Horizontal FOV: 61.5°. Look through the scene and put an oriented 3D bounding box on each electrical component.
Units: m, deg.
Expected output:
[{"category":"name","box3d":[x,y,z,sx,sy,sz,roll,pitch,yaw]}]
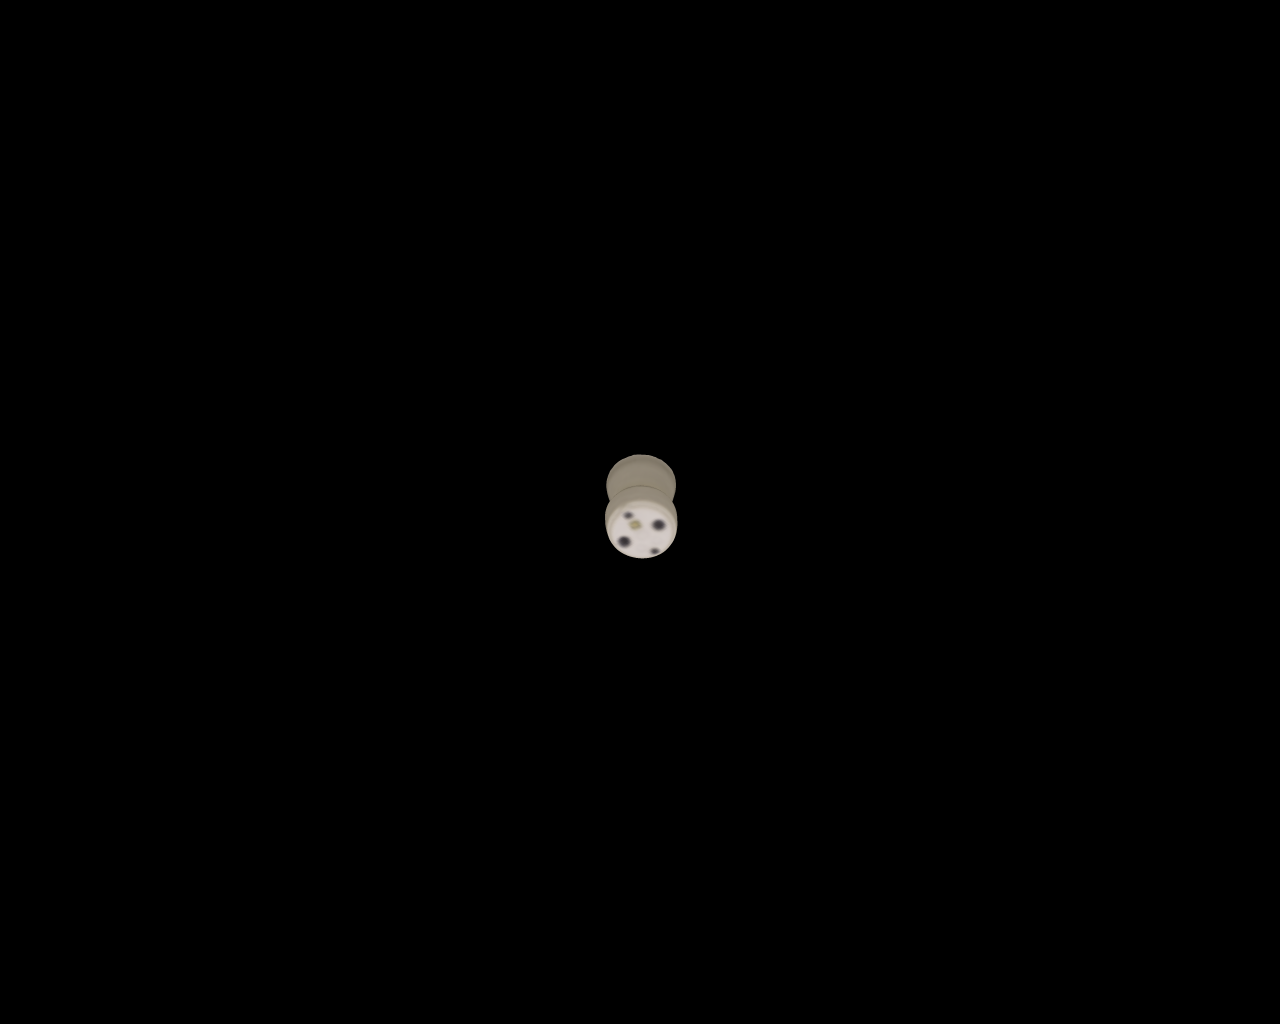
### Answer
[{"category":"electrical component","box3d":[0.001,-0.003,0.650,0.045,0.044,0.055,0,34,0]}]
